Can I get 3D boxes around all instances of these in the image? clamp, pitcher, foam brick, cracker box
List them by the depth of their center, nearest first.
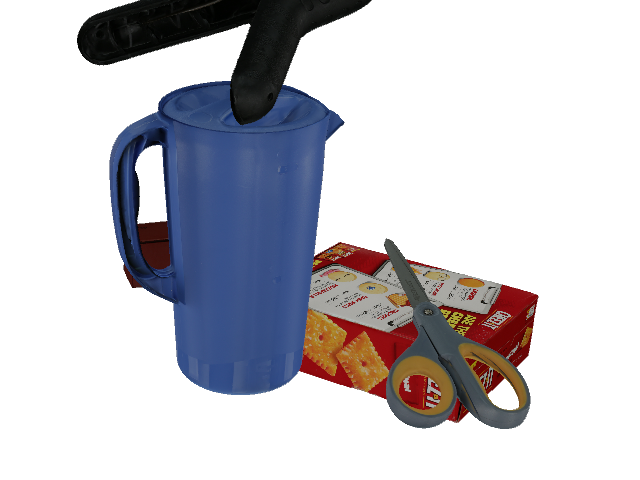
[{"bbox_3d":[-0.020,-0.114,0.520,0.171,0.039,0.120,-36,53,-23],"label":"clamp"},{"bbox_3d":[-0.074,0.000,0.865,0.149,0.243,0.144,11,25,17],"label":"pitcher"},{"bbox_3d":[0.064,0.076,0.961,0.214,0.072,0.163,15,23,28],"label":"cracker box"},{"bbox_3d":[-0.162,0.013,1.107,0.078,0.051,0.053,-5,22,-19],"label":"foam brick"}]

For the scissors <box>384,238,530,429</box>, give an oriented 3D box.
[{"bbox_3d":[0.059,0.061,0.708,0.096,0.016,0.202,-14,37,-25],"label":"scissors"}]
